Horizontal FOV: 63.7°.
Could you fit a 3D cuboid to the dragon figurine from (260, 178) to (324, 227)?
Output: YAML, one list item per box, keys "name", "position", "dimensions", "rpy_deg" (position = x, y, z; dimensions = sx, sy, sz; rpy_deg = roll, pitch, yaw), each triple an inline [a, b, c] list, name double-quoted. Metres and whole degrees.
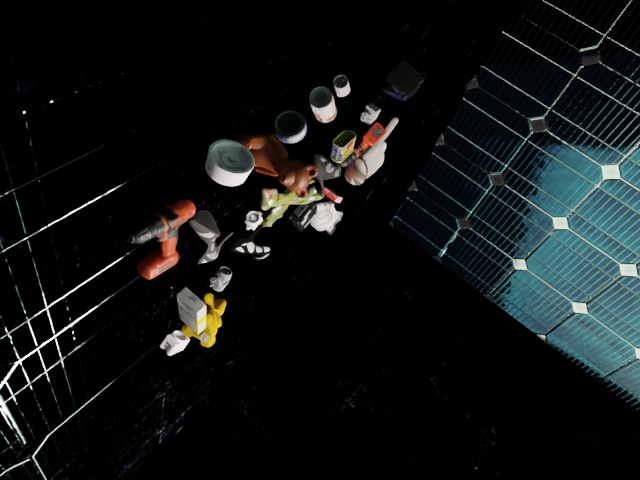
- name: "dragon figurine"
  position: [-0.108, -0.129, 1.778]
  dimensions: [0.242, 0.123, 0.407]
  rpy_deg: [-35, 166, 4]

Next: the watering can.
- name: "watering can"
  position: [0.216, -0.361, 2.187]
  dimensions: [0.228, 0.105, 0.340]
  rpy_deg: [-42, 165, -35]

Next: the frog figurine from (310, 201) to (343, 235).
- name: "frog figurine"
  position: [0.007, -0.112, 2.224]
  dimensions: [0.136, 0.125, 0.157]
  rpy_deg: [-46, 132, 13]
